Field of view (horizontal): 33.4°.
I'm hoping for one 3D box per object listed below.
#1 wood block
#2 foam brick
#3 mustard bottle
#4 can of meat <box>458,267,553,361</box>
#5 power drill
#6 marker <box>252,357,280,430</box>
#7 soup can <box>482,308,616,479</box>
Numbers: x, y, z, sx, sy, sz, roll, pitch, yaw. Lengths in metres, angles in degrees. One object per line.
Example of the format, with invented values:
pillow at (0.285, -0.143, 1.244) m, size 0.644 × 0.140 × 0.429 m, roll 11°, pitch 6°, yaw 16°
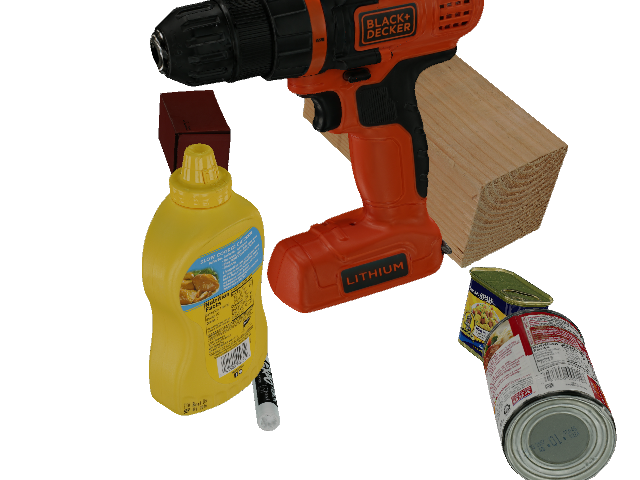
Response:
wood block at (0.084, -0.087, 0.850) m, size 0.090 × 0.091 × 0.206 m, roll -25°, pitch 54°, yaw -28°
foam brick at (-0.118, -0.098, 0.988) m, size 0.053 × 0.051 × 0.078 m, roll -5°, pitch 37°, yaw -17°
mustard bottle at (-0.079, 0.022, 0.734) m, size 0.058 × 0.192 × 0.096 m, roll 26°, pitch 40°, yaw 33°
can of meat at (0.194, 0.085, 1.135) m, size 0.057 × 0.084 × 0.102 m, roll 2°, pitch 18°, yaw -25°
power drill at (0.004, -0.055, 0.586) m, size 0.184 × 0.188 × 0.057 m, roll -15°, pitch 34°, yaw -20°
marker at (-0.050, 0.120, 0.920) m, size 0.020 × 0.020 × 0.121 m, roll 0°, pitch 28°, yaw -9°
soup can at (0.140, 0.095, 0.661) m, size 0.068 × 0.068 × 0.102 m, roll 0°, pitch 24°, yaw 2°
